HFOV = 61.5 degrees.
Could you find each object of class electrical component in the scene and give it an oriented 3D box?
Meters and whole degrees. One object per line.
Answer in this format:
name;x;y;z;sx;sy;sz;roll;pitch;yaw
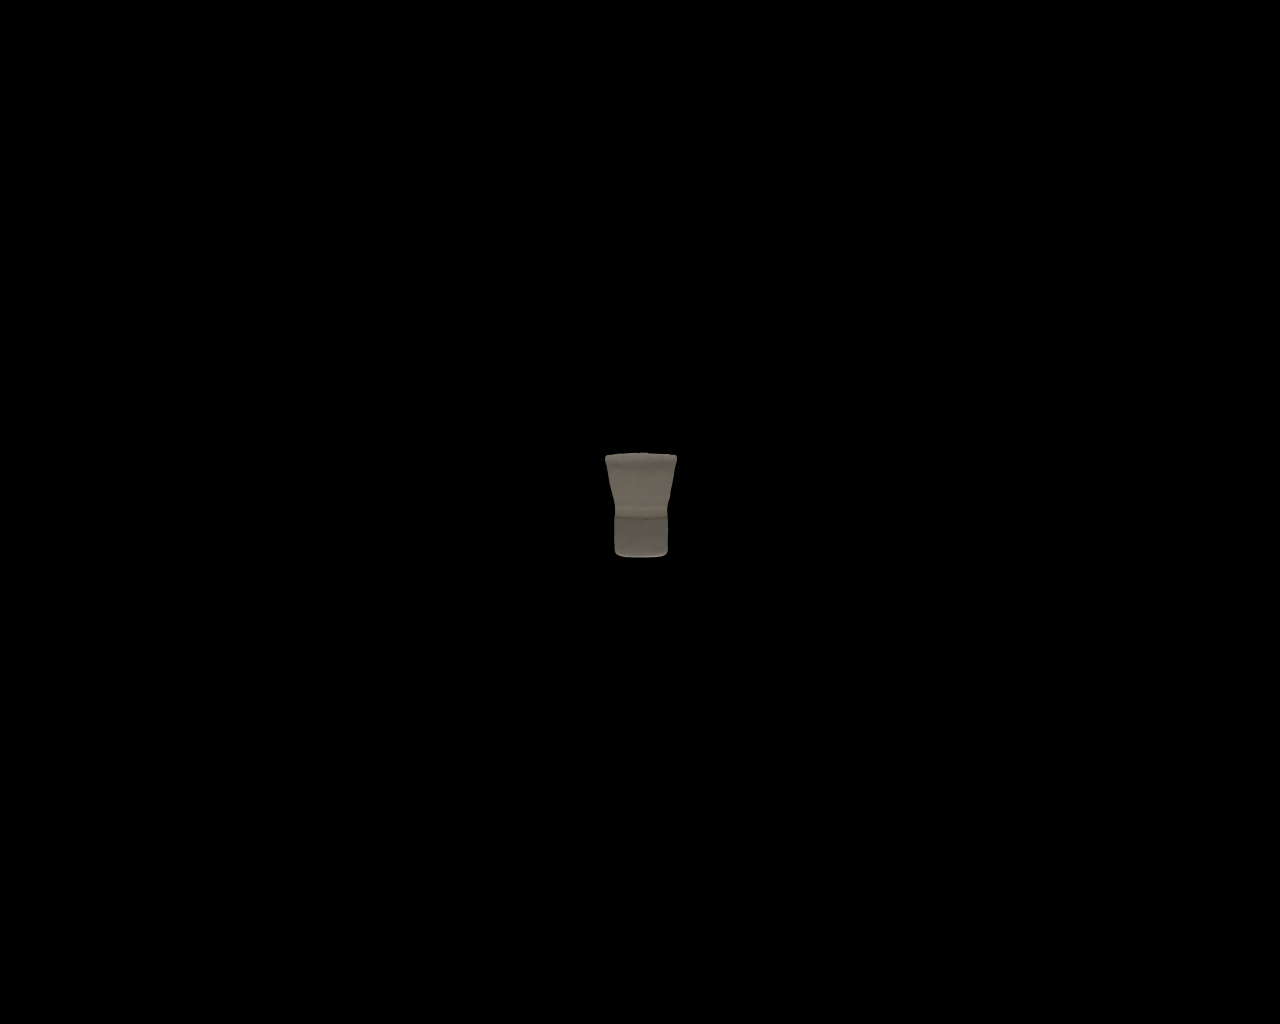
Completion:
electrical component;0.001;-0.003;0.650;0.044;0.065;0.044;0;4;0
